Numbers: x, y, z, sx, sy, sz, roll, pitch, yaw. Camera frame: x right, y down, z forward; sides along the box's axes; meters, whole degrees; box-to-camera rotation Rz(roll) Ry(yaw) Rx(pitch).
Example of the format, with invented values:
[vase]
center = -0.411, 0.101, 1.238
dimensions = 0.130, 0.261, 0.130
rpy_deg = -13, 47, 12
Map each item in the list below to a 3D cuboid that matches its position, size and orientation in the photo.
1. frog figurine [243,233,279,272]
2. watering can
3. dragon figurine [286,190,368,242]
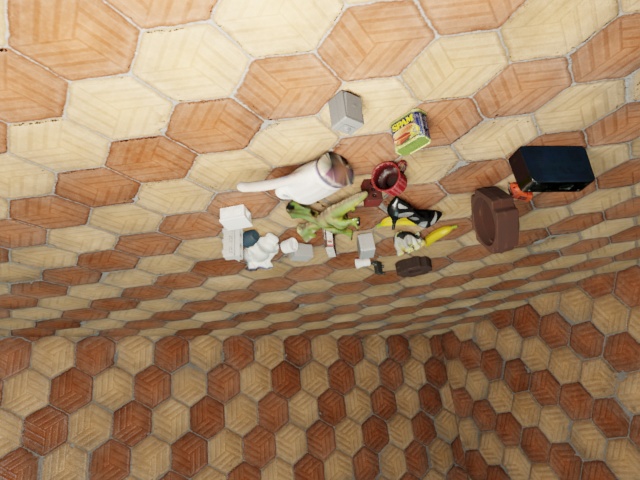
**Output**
[frog figurine]
center = -0.224, 0.030, 1.970
dimensions = 0.137, 0.125, 0.156
rpy_deg = 9, 117, -16
[watering can]
center = -0.047, -0.166, 1.461
dimensions = 0.222, 0.105, 0.348
rpy_deg = -25, 165, 37
[dragon figurine]
center = 0.005, -0.087, 1.722
dimensions = 0.243, 0.124, 0.402
rpy_deg = 5, 155, -7
